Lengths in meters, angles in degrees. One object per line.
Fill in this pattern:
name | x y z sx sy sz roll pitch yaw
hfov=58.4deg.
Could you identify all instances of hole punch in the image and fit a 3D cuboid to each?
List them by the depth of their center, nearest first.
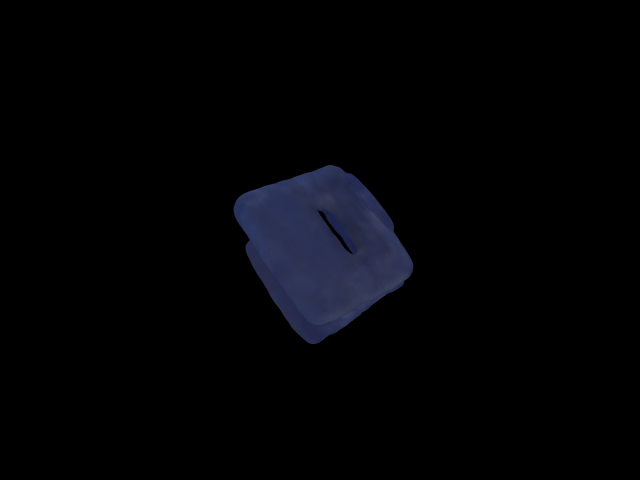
hole punch | 0.004 0.001 0.400 0.101 0.091 0.108 -33 74 -11
